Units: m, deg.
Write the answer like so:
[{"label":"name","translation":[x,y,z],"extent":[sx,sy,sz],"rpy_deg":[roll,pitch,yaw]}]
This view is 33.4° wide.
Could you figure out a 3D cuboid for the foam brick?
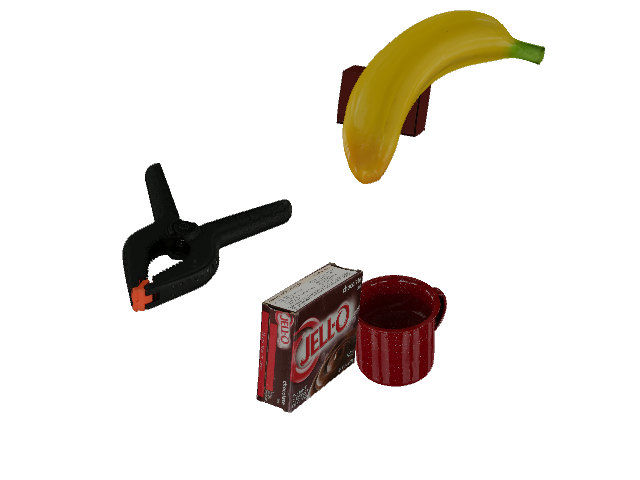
[{"label":"foam brick","translation":[0.060,-0.131,1.001],"extent":[0.078,0.051,0.053],"rpy_deg":[12,17,14]}]

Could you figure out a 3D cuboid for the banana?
[{"label":"banana","translation":[0.065,-0.102,0.665],"extent":[0.070,0.037,0.197],"rpy_deg":[32,50,25]}]

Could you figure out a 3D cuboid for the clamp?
[{"label":"clamp","translation":[-0.144,-0.006,1.067],"extent":[0.165,0.036,0.209],"rpy_deg":[20,40,17]}]

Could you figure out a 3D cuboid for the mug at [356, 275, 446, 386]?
[{"label":"mug","translation":[0.085,0.090,1.104],"extent":[0.117,0.081,0.093],"rpy_deg":[-29,42,-31]}]

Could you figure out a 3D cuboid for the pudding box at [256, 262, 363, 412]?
[{"label":"pudding box","translation":[-0.008,0.078,0.889],"extent":[0.039,0.090,0.113],"rpy_deg":[16,24,24]}]
